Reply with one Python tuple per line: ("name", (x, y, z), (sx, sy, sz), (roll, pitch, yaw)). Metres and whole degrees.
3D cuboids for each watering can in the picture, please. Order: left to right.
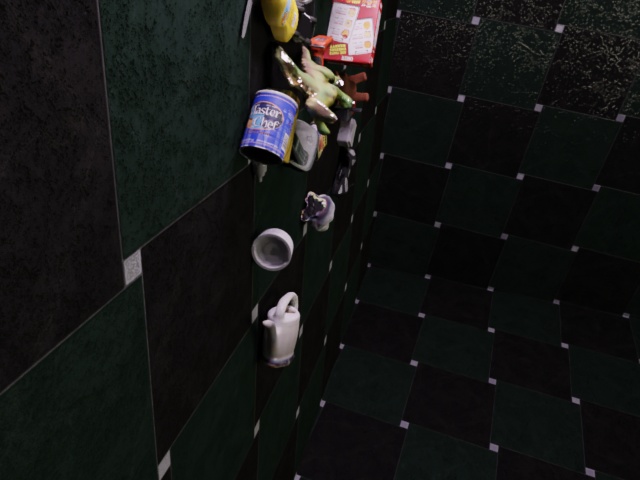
("watering can", (-0.129, 0.284, 1.564), (0.350, 0.104, 0.223), (-32, 133, -76))

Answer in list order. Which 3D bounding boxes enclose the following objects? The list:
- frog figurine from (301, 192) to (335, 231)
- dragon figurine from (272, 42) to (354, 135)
("frog figurine", (0.006, -0.094, 1.869), (0.157, 0.122, 0.140), (44, 37, -63))
("dragon figurine", (-0.035, -0.419, 1.298), (0.240, 0.121, 0.418), (34, 27, -55))
